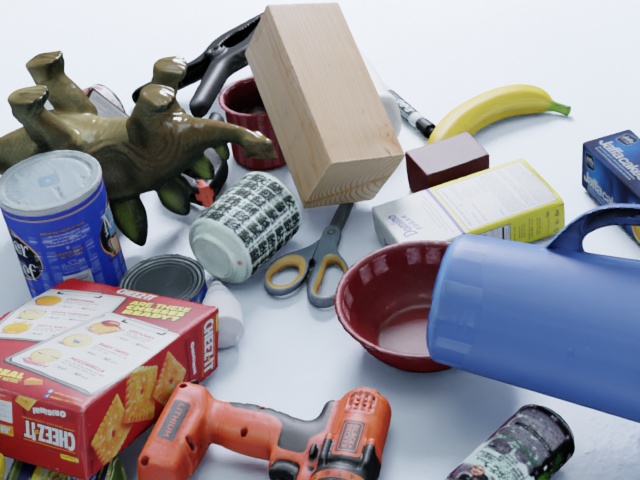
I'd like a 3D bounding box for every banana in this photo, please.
[{"bbox_3d":[0.196,-0.144,1.248,0.197,0.037,0.070,-22,39,-18],"label":"banana"}]

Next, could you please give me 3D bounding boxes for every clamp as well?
[{"bbox_3d":[-0.162,-0.090,1.241,0.120,0.039,0.171,-19,34,1],"label":"clamp"},{"bbox_3d":[-0.138,-0.226,1.367,0.165,0.036,0.209,12,50,46],"label":"clamp"}]

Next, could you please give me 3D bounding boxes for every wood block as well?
[{"bbox_3d":[0.001,-0.148,1.149,0.090,0.090,0.206,-8,64,-27],"label":"wood block"}]

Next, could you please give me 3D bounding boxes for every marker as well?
[{"bbox_3d":[0.106,-0.156,1.293,0.020,0.020,0.121,-21,39,-17],"label":"marker"}]

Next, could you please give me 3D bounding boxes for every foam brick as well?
[{"bbox_3d":[0.139,-0.074,1.156,0.078,0.051,0.053,-18,41,-13],"label":"foam brick"}]

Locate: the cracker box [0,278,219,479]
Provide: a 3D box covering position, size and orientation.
[{"bbox_3d":[-0.207,0.110,0.914,0.164,0.072,0.213,10,21,21],"label":"cracker box"}]

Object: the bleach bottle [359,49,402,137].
[{"bbox_3d":[0.030,-0.202,1.331,0.102,0.068,0.251,-12,36,0],"label":"bleach bottle"}]

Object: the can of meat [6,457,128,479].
[{"bbox_3d":[-0.203,0.216,0.837,0.084,0.057,0.102,-1,37,6],"label":"can of meat"}]

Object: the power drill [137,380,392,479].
[{"bbox_3d":[-0.045,0.184,0.852,0.188,0.057,0.184,7,36,13],"label":"power drill"}]

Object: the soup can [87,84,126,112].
[{"bbox_3d":[-0.294,-0.139,1.300,0.069,0.068,0.102,20,45,31],"label":"soup can"}]

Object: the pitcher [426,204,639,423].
[{"bbox_3d":[0.214,0.059,0.832,0.243,0.145,0.149,12,57,15],"label":"pitcher"}]

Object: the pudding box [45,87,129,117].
[{"bbox_3d":[-0.255,-0.125,1.222,0.090,0.113,0.039,-5,61,39],"label":"pudding box"}]

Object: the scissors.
[{"bbox_3d":[-0.007,0.001,1.112,0.096,0.016,0.201,-4,37,5],"label":"scissors"}]

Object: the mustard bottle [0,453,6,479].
[{"bbox_3d":[-0.293,0.248,0.781,0.096,0.058,0.191,-34,34,43],"label":"mustard bottle"}]

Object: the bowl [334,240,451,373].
[{"bbox_3d":[0.095,0.070,0.974,0.162,0.055,0.162,-5,37,4],"label":"bowl"}]

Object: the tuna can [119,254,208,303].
[{"bbox_3d":[-0.153,0.053,1.056,0.086,0.034,0.086,-5,38,4],"label":"tuna can"}]

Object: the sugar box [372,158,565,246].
[{"bbox_3d":[0.151,-0.021,1.092,0.176,0.048,0.093,-20,39,-9],"label":"sugar box"}]

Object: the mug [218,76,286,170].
[{"bbox_3d":[-0.074,-0.140,1.252,0.093,0.081,0.117,-28,43,-25],"label":"mug"}]

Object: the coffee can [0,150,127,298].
[{"bbox_3d":[-0.252,-0.003,1.058,0.103,0.140,0.103,-5,38,3],"label":"coffee can"}]
